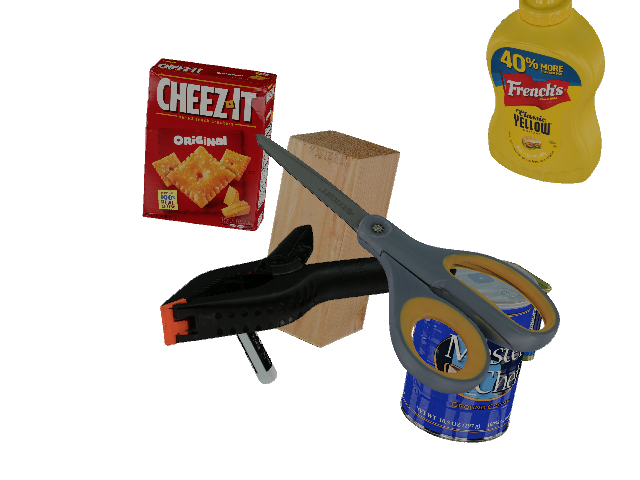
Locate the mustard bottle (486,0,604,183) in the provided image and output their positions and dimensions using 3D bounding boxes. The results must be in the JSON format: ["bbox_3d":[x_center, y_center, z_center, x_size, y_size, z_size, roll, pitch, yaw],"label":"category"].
[{"bbox_3d":[0.186,-0.137,0.884,0.096,0.191,0.058,21,53,28],"label":"mustard bottle"}]

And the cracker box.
[{"bbox_3d":[-0.154,-0.128,1.460,0.164,0.214,0.072,8,23,4],"label":"cracker box"}]

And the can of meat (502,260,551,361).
[{"bbox_3d":[0.203,0.076,1.173,0.057,0.084,0.102,3,16,-20],"label":"can of meat"}]

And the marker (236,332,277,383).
[{"bbox_3d":[-0.068,0.086,0.978,0.020,0.121,0.020,-13,39,11],"label":"marker"}]

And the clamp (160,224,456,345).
[{"bbox_3d":[-0.017,0.031,0.752,0.165,0.036,0.209,7,19,40],"label":"clamp"}]

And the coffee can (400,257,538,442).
[{"bbox_3d":[0.133,0.095,0.965,0.103,0.140,0.103,6,22,-3],"label":"coffee can"}]

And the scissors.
[{"bbox_3d":[0.027,0.012,0.564,0.202,0.016,0.096,27,52,15],"label":"scissors"}]

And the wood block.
[{"bbox_3d":[0.007,-0.005,1.141,0.090,0.206,0.090,21,20,28],"label":"wood block"}]
